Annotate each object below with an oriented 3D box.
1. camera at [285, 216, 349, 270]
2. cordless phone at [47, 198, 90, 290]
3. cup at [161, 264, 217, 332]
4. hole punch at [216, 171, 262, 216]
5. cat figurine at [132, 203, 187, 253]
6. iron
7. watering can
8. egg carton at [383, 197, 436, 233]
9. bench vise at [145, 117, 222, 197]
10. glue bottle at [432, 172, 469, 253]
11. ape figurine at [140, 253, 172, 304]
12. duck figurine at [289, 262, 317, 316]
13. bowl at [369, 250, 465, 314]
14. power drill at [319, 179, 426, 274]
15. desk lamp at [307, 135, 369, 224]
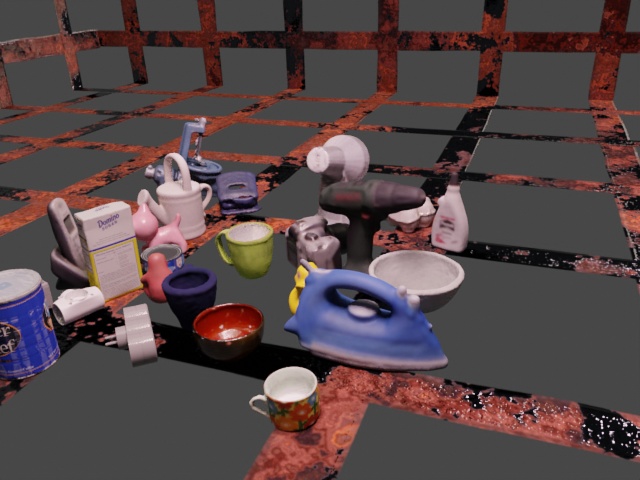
[{"bbox_3d":[0.011,0.004,1.177,0.137,0.101,0.142,-15,28,-26],"label":"camera"},{"bbox_3d":[-0.480,-0.006,1.131,0.094,0.185,0.147,-4,25,-5],"label":"cordless phone"},{"bbox_3d":[-0.221,0.101,0.989,0.092,0.095,0.117,-8,25,-13],"label":"cup"},{"bbox_3d":[-0.211,-0.122,1.478,0.109,0.091,0.101,-7,25,-11],"label":"hole punch"},{"bbox_3d":[-0.358,-0.024,1.241,0.128,0.118,0.067,-12,27,-22],"label":"cat figurine"},{"bbox_3d":[0.075,0.111,0.892,0.257,0.141,0.119,9,27,22],"label":"iron"},{"bbox_3d":[-0.329,-0.102,1.318,0.100,0.194,0.173,10,27,25],"label":"watering can"},{"bbox_3d":[0.196,-0.074,1.372,0.107,0.069,0.149,-18,29,-31],"label":"egg carton"},{"bbox_3d":[-0.355,-0.209,1.520,0.208,0.220,0.121,-17,29,-29],"label":"bench vise"},{"bbox_3d":[0.279,-0.061,1.215,0.077,0.173,0.037,14,29,31],"label":"glue bottle"},{"bbox_3d":[-0.298,0.066,1.073,0.077,0.092,0.076,0,25,3],"label":"ape figurine"},{"bbox_3d":[-0.018,0.081,1.031,0.077,0.086,0.105,6,26,17],"label":"duck figurine"},{"bbox_3d":[0.170,0.085,1.024,0.167,0.075,0.167,-1,25,1],"label":"bowl"},{"bbox_3d":[0.099,-0.020,1.096,0.228,0.208,0.076,17,31,35],"label":"power drill"},{"bbox_3d":[0.028,-0.125,1.322,0.117,0.214,0.204,10,27,24],"label":"desk lamp"}]
